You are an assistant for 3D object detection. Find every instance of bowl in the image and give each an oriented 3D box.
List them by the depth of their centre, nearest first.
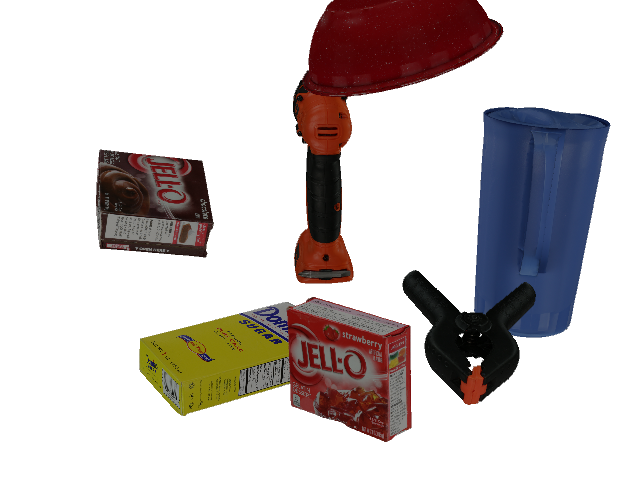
[{"bbox_3d":[0.056,-0.167,0.827,0.162,0.055,0.162,-15,23,7],"label":"bowl"}]

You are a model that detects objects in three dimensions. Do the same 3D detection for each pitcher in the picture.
[{"bbox_3d":[0.232,-0.019,1.161,0.148,0.243,0.145,-8,19,-35],"label":"pitcher"}]

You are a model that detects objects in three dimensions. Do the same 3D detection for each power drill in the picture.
[{"bbox_3d":[-0.001,-0.064,1.053,0.057,0.188,0.184,-2,20,-2],"label":"power drill"}]

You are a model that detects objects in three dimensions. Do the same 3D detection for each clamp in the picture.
[{"bbox_3d":[0.139,0.078,0.921,0.120,0.039,0.171,-4,33,-1],"label":"clamp"}]

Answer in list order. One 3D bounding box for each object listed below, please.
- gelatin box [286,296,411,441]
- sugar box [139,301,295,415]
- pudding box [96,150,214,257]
[{"bbox_3d":[0.018,0.083,0.704,0.089,0.073,0.030,14,23,41],"label":"gelatin box"},{"bbox_3d":[-0.082,0.114,1.068,0.175,0.048,0.093,-15,33,-31],"label":"sugar box"},{"bbox_3d":[-0.139,-0.032,0.884,0.090,0.039,0.113,4,32,-15],"label":"pudding box"}]
